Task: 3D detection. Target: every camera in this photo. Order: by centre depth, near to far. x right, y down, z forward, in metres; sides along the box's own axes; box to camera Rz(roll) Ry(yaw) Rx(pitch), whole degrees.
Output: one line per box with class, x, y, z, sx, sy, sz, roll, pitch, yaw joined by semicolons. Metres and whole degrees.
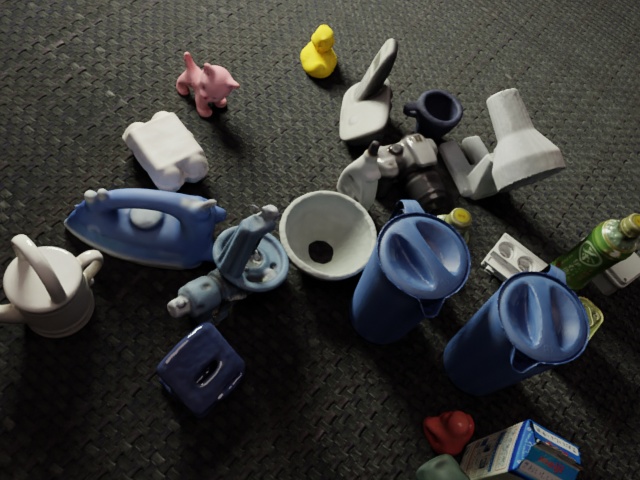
camera;0.171;-0.120;1.064;0.143;0.101;0.136;-16;67;-19

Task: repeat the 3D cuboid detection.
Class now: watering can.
watering can;-0.384;0.065;0.790;0.101;0.194;0.173;29;60;4

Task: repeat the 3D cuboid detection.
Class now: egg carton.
egg carton;-0.268;-0.154;1.004;0.107;0.069;0.150;-32;73;-25

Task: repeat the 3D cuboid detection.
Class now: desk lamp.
desk lamp;0.330;-0.159;1.055;0.118;0.213;0.203;-15;66;-19

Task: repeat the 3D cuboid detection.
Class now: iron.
iron;-0.279;-0.039;0.899;0.258;0.141;0.118;7;61;-9

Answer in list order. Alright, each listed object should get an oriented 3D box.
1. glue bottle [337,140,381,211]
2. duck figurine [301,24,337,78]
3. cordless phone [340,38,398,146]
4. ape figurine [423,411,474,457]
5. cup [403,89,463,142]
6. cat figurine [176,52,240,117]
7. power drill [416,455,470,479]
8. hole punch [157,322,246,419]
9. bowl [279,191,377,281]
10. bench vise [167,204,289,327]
glue bottle;0.077;-0.116;1.000;0.037;0.173;0.078;-27;71;-23
duck figurine;0.003;-0.396;1.183;0.077;0.086;0.104;9;61;-7
cordless phone;0.100;-0.276;1.083;0.094;0.185;0.147;8;61;-8
ape figurine;0.199;0.283;0.862;0.078;0.092;0.076;18;60;-2
cup;0.213;-0.237;1.139;0.118;0.095;0.091;1;62;-12
cat figurine;-0.210;-0.297;1.065;0.127;0.117;0.067;44;63;12
power drill;0.187;0.396;0.732;0.076;0.208;0.229;-22;69;-22
hole punch;-0.168;0.189;0.832;0.101;0.091;0.109;40;62;10
bowl;0.009;0.003;0.978;0.167;0.074;0.167;5;62;-10
bench vise;-0.120;0.046;0.844;0.121;0.219;0.208;33;61;6
